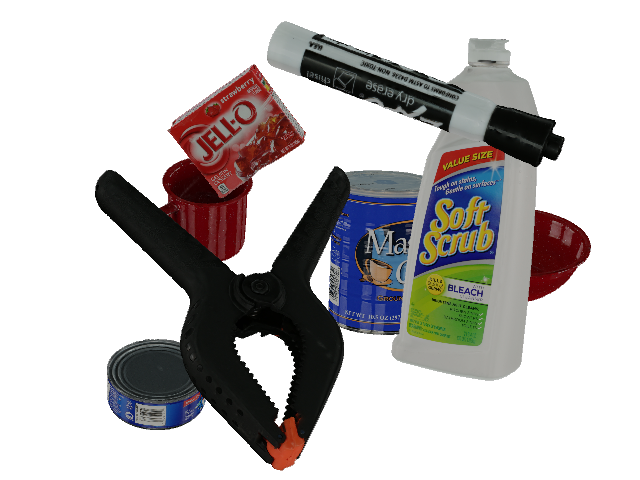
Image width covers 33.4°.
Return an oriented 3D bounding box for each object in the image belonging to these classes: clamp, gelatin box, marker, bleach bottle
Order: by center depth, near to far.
[{"bbox_3d":[0.036,-0.057,0.416,0.121,0.020,0.020,23,6,14],"label":"marker"},{"bbox_3d":[-0.050,0.033,0.628,0.164,0.210,0.036,3,-38,-14],"label":"clamp"},{"bbox_3d":[0.112,-0.026,0.812,0.103,0.251,0.067,10,14,32],"label":"bleach bottle"},{"bbox_3d":[-0.068,-0.089,0.876,0.089,0.073,0.030,-32,17,15],"label":"gelatin box"}]

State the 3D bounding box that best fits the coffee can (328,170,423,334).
[{"bbox_3d":[0.060,0.009,1.041,0.103,0.140,0.103,2,14,-1],"label":"coffee can"}]

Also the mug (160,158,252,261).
[{"bbox_3d":[-0.128,-0.026,1.119,0.117,0.081,0.093,-28,48,-36],"label":"mug"}]

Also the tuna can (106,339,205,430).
[{"bbox_3d":[-0.139,0.123,0.912,0.086,0.034,0.086,5,31,-3],"label":"tuna can"}]

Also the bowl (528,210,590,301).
[{"bbox_3d":[0.212,0.021,1.173,0.162,0.055,0.162,-1,28,0],"label":"bowl"}]
